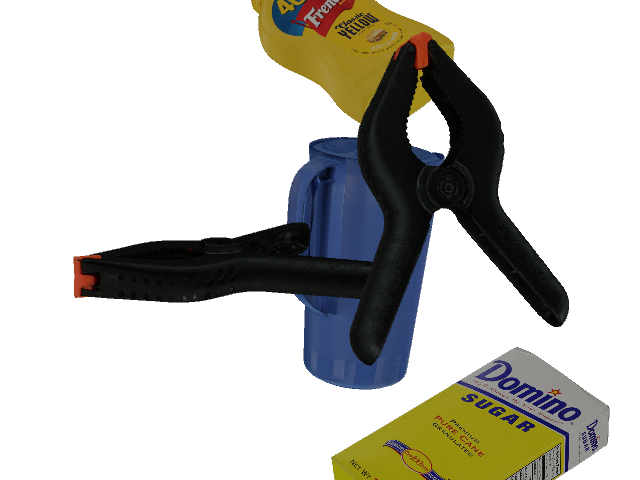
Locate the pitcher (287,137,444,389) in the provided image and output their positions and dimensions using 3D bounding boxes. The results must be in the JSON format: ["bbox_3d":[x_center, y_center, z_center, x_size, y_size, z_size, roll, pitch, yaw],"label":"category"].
[{"bbox_3d":[0.037,0.022,1.066,0.149,0.243,0.145,5,14,-2],"label":"pitcher"}]

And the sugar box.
[{"bbox_3d":[0.105,0.145,0.741,0.176,0.048,0.093,-29,40,-24],"label":"sugar box"}]

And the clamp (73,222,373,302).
[{"bbox_3d":[-0.061,0.019,0.735,0.209,0.036,0.165,-6,13,-30],"label":"clamp"}]

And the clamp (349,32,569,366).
[{"bbox_3d":[0.054,-0.018,0.559,0.120,0.171,0.039,-19,0,-18],"label":"clamp"}]

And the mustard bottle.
[{"bbox_3d":[0.008,-0.166,0.847,0.096,0.058,0.192,-37,56,-23],"label":"mustard bottle"}]
